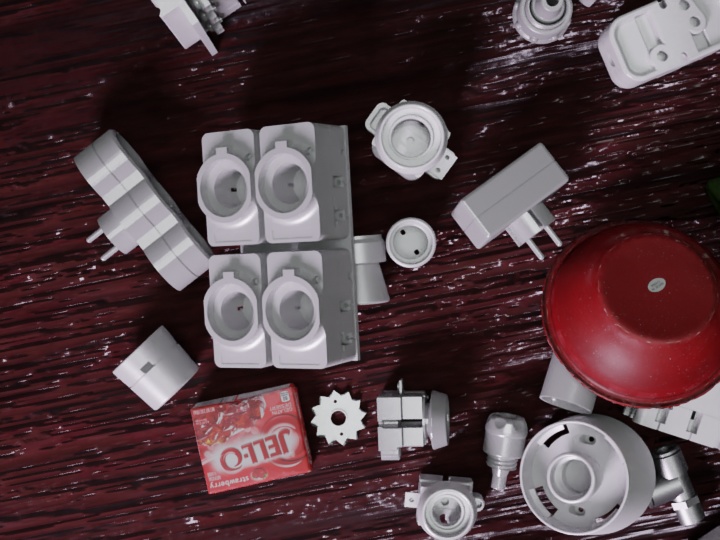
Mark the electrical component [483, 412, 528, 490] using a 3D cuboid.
[{"bbox_3d":[0.118,0.150,0.887,0.035,0.035,0.061,7,95,1],"label":"electrical component"}]

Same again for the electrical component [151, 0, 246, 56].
[{"bbox_3d":[-0.131,-0.218,0.833,0.063,0.121,0.078,-35,91,0],"label":"electrical component"}]

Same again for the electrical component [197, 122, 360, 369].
[{"bbox_3d":[-0.065,-0.018,0.850,0.105,0.060,0.186,-2,92,28],"label":"electrical component"}]

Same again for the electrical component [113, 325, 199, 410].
[{"bbox_3d":[-0.166,0.081,0.880,0.055,0.055,0.047,-43,94,2],"label":"electrical component"}]

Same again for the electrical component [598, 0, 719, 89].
[{"bbox_3d":[0.243,-0.186,0.859,0.095,0.059,0.053,-23,91,2],"label":"electrical component"}]

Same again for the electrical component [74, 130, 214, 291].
[{"bbox_3d":[-0.188,-0.038,0.876,0.074,0.052,0.138,-38,91,2],"label":"electrical component"}]

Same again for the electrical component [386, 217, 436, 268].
[{"bbox_3d":[0.041,-0.022,0.875,0.040,0.046,0.040,0,92,1],"label":"electrical component"}]

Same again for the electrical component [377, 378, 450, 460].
[{"bbox_3d":[0.044,0.123,0.882,0.055,0.048,0.066,-2,92,9],"label":"electrical component"}]

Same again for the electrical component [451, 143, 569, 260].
[{"bbox_3d":[0.131,-0.044,0.862,0.083,0.047,0.075,-36,85,-10],"label":"electrical component"}]

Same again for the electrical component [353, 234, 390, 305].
[{"bbox_3d":[0.000,0.000,0.878,0.045,0.045,0.055,-5,92,1],"label":"electrical component"}]

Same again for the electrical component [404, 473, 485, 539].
[{"bbox_3d":[0.070,0.192,0.878,0.066,0.055,0.048,5,92,1],"label":"electrical component"}]

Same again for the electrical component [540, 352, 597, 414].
[{"bbox_3d":[0.179,0.072,0.876,0.043,0.043,0.081,19,78,0],"label":"electrical component"}]

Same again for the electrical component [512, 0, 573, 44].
[{"bbox_3d":[0.149,-0.208,0.858,0.048,0.062,0.048,0,92,1],"label":"electrical component"}]

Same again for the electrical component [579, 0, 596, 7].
[{"bbox_3d":[0.186,-0.251,0.842,0.050,0.089,0.055,39,92,-1],"label":"electrical component"}]

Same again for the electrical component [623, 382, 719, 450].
[{"bbox_3d":[0.269,0.107,0.874,0.089,0.050,0.055,18,92,0],"label":"electrical component"}]

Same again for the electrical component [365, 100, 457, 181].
[{"bbox_3d":[0.041,-0.105,0.867,0.078,0.057,0.058,36,92,0],"label":"electrical component"}]

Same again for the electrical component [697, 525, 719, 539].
[{"bbox_3d":[0.301,0.267,0.878,0.059,0.053,0.095,-34,91,2],"label":"electrical component"}]

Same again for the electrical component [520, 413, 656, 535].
[{"bbox_3d":[0.182,0.166,0.872,0.099,0.064,0.099,-4,83,29],"label":"electrical component"}]
